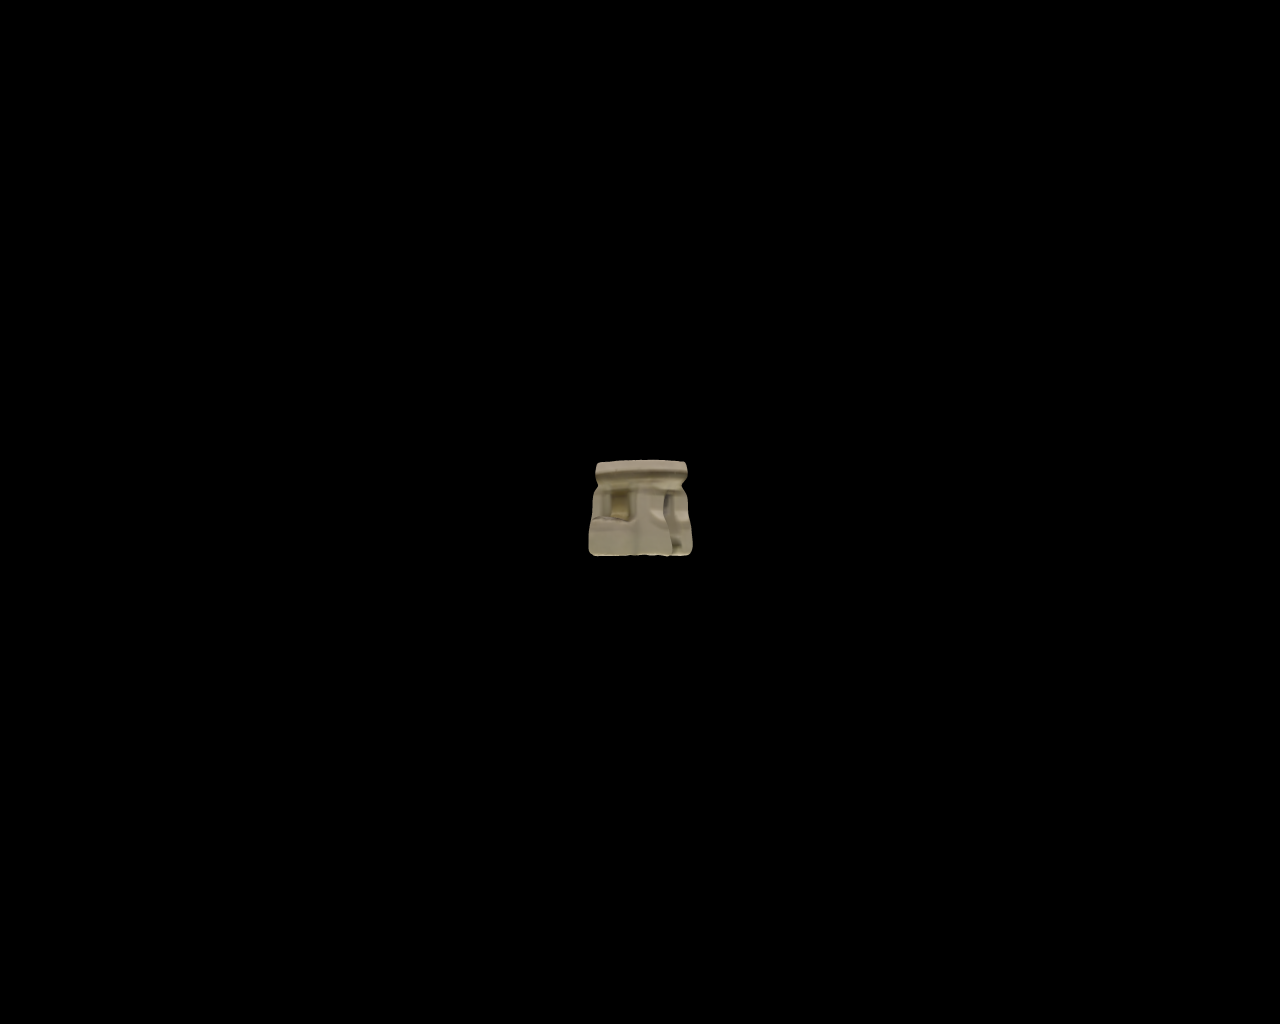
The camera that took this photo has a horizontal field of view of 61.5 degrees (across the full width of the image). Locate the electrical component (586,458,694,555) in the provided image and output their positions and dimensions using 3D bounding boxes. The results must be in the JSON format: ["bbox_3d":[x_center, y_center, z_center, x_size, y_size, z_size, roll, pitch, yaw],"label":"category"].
[{"bbox_3d":[0.001,-0.003,0.650,0.058,0.057,0.078,-2,-3,36],"label":"electrical component"}]
